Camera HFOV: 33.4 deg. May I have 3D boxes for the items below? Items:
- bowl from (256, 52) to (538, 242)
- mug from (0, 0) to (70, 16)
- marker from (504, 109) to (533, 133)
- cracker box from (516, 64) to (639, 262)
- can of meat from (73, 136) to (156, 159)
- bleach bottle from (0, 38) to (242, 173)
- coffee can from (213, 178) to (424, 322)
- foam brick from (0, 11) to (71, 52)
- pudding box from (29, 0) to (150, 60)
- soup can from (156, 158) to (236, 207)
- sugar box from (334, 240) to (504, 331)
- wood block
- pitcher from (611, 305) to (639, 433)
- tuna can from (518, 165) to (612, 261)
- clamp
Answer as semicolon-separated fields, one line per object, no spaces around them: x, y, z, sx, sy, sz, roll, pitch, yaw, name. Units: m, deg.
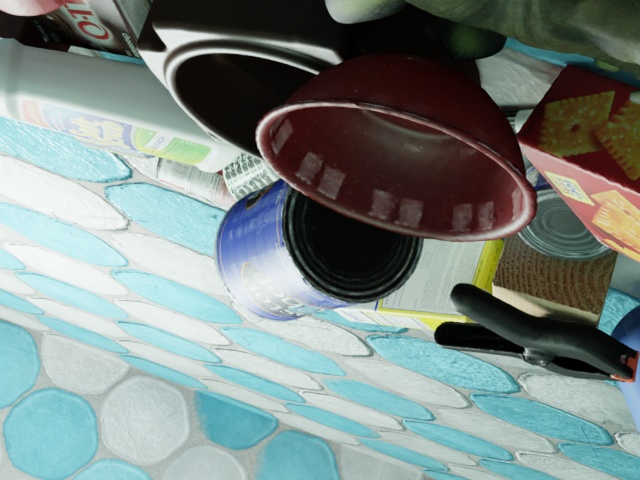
0.048;-0.057;0.598;0.162;0.055;0.162;16;161;5;bowl
-0.201;-0.203;0.677;0.117;0.093;0.081;48;174;14;mug
0.110;-0.085;0.787;0.121;0.020;0.020;3;156;42;marker
0.245;-0.012;0.658;0.164;0.072;0.214;38;178;-44;cracker box
-0.191;-0.117;0.959;0.102;0.057;0.084;15;164;18;can of meat
-0.185;-0.111;0.841;0.250;0.068;0.103;9;168;-23;bleach bottle
-0.005;0.001;0.748;0.102;0.102;0.140;26;162;-18;coffee can
-0.243;-0.168;0.864;0.051;0.053;0.078;16;162;13;foam brick
-0.176;-0.181;0.776;0.090;0.039;0.113;14;162;16;pudding box
-0.091;-0.069;0.975;0.102;0.068;0.068;20;163;1;soup can
0.098;0.040;1.056;0.177;0.093;0.048;2;155;46;sugar box
0.209;0.045;0.953;0.091;0.090;0.206;15;163;15;wood block
0.343;0.164;0.912;0.145;0.243;0.149;-12;127;0;pitcher
0.192;-0.023;0.820;0.086;0.033;0.086;15;144;11;tuna can
0.175;0.086;0.893;0.171;0.039;0.120;21;164;-2;clamp
